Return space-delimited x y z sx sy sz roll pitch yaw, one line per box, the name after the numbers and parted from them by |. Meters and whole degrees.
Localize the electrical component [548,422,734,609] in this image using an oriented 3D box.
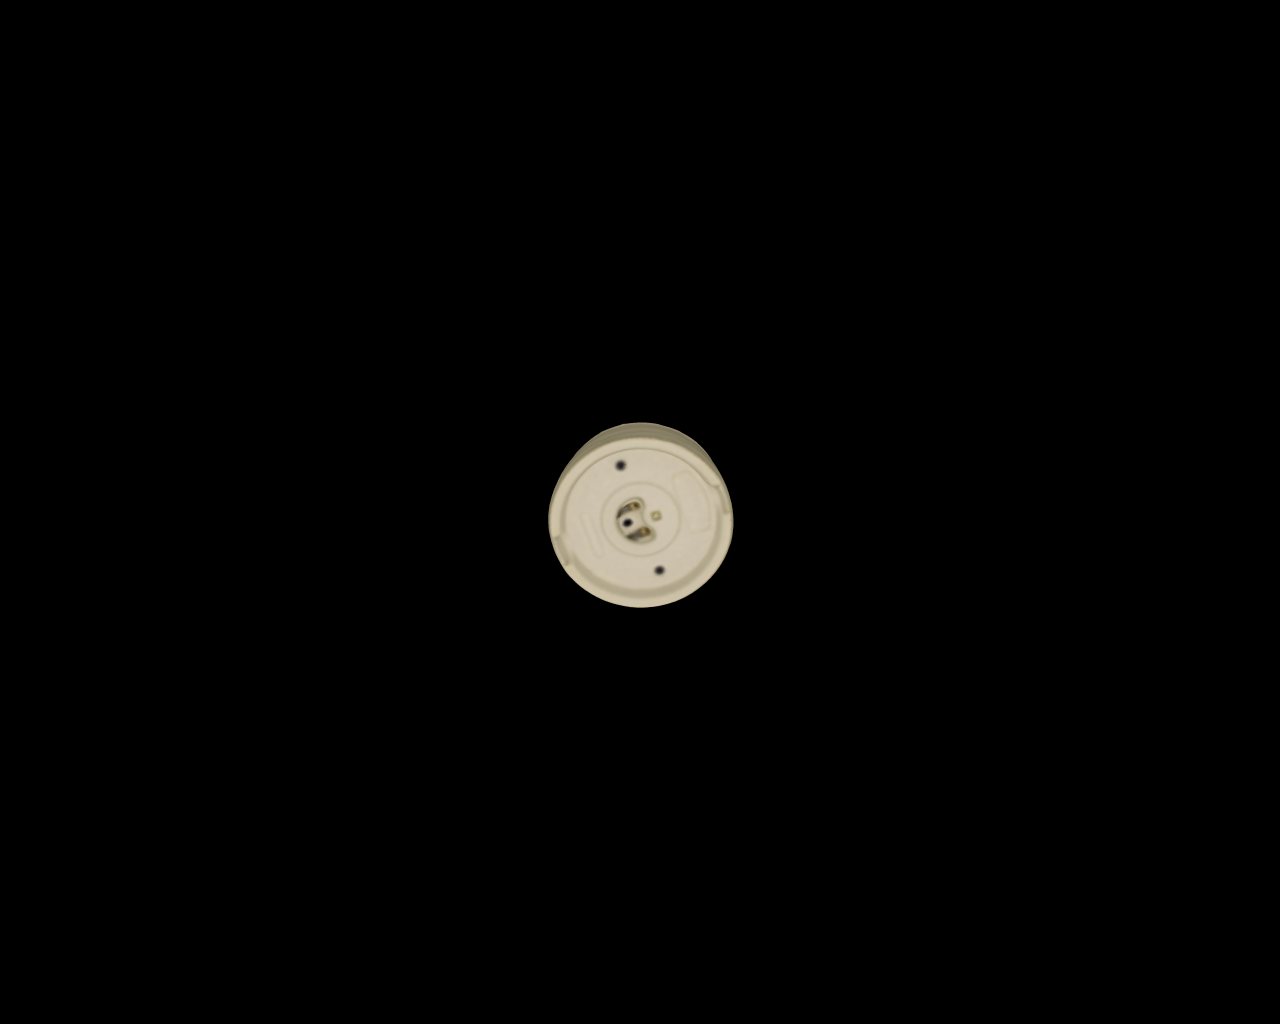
0.001 -0.003 0.650 0.108 0.108 0.060 0 21 0 | electrical component
